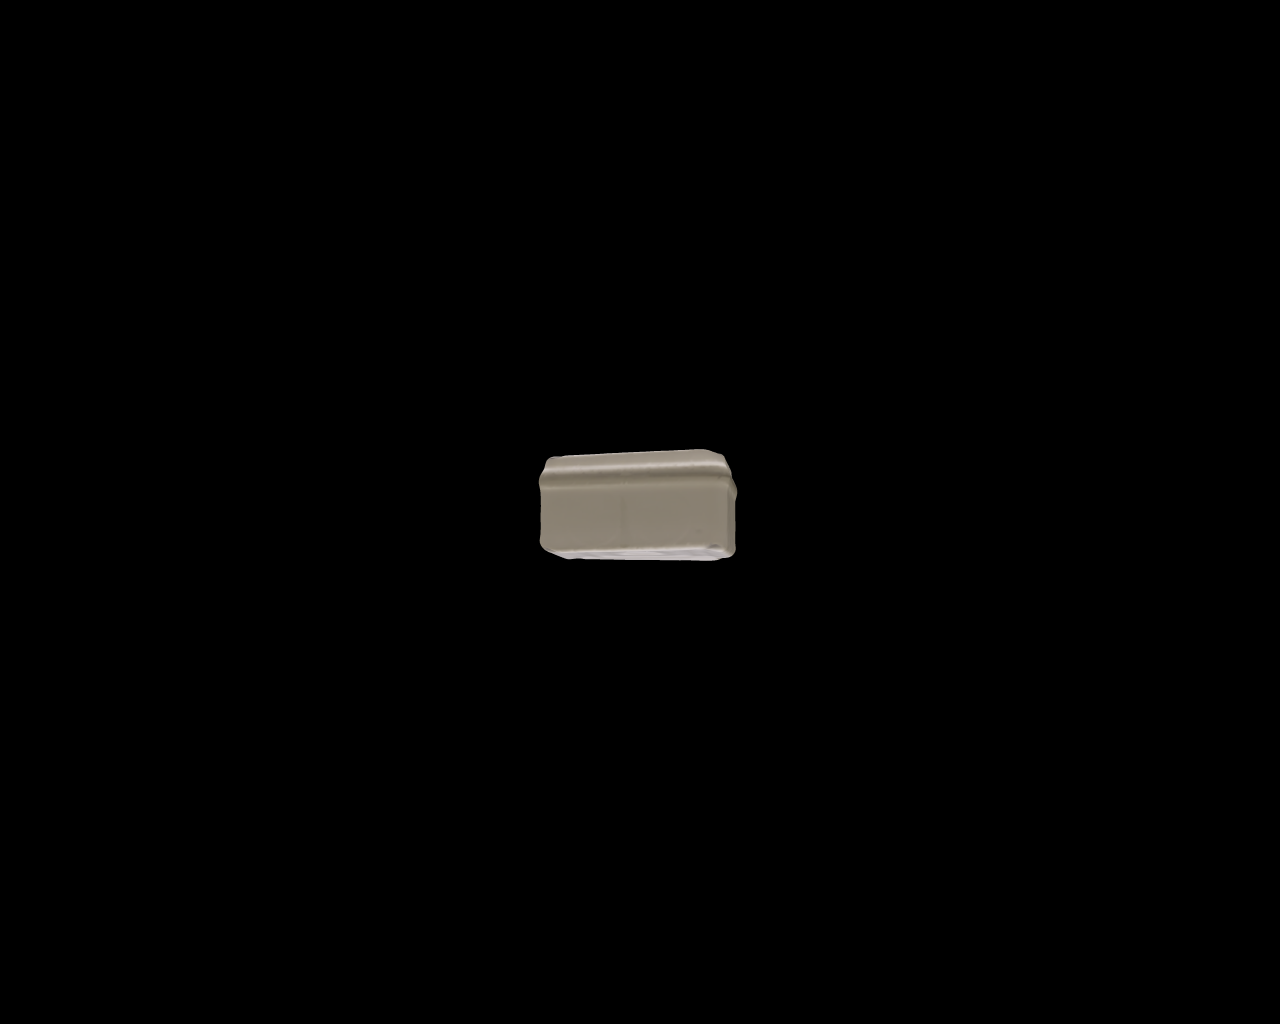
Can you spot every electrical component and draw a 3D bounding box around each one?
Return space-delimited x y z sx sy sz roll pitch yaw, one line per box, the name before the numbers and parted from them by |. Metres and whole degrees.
electrical component | 0.001 -0.003 0.650 0.113 0.057 0.078 -1 -7 9
